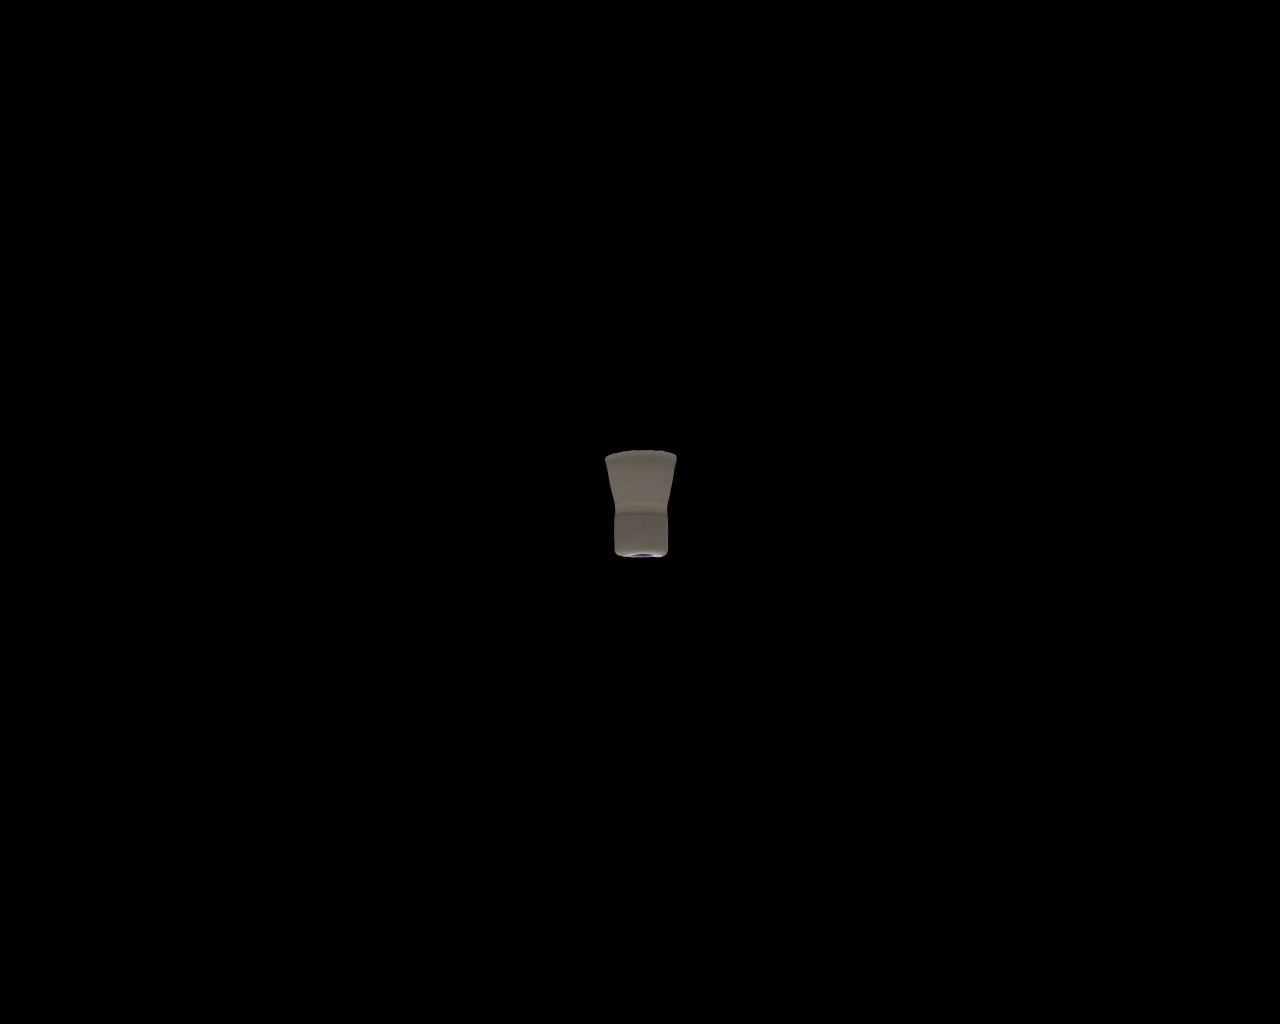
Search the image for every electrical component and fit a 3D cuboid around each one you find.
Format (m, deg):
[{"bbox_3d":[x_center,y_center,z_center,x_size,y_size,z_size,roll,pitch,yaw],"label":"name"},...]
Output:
[{"bbox_3d":[0.001,-0.003,0.650,0.044,0.065,0.044,0,-7,0],"label":"electrical component"}]
